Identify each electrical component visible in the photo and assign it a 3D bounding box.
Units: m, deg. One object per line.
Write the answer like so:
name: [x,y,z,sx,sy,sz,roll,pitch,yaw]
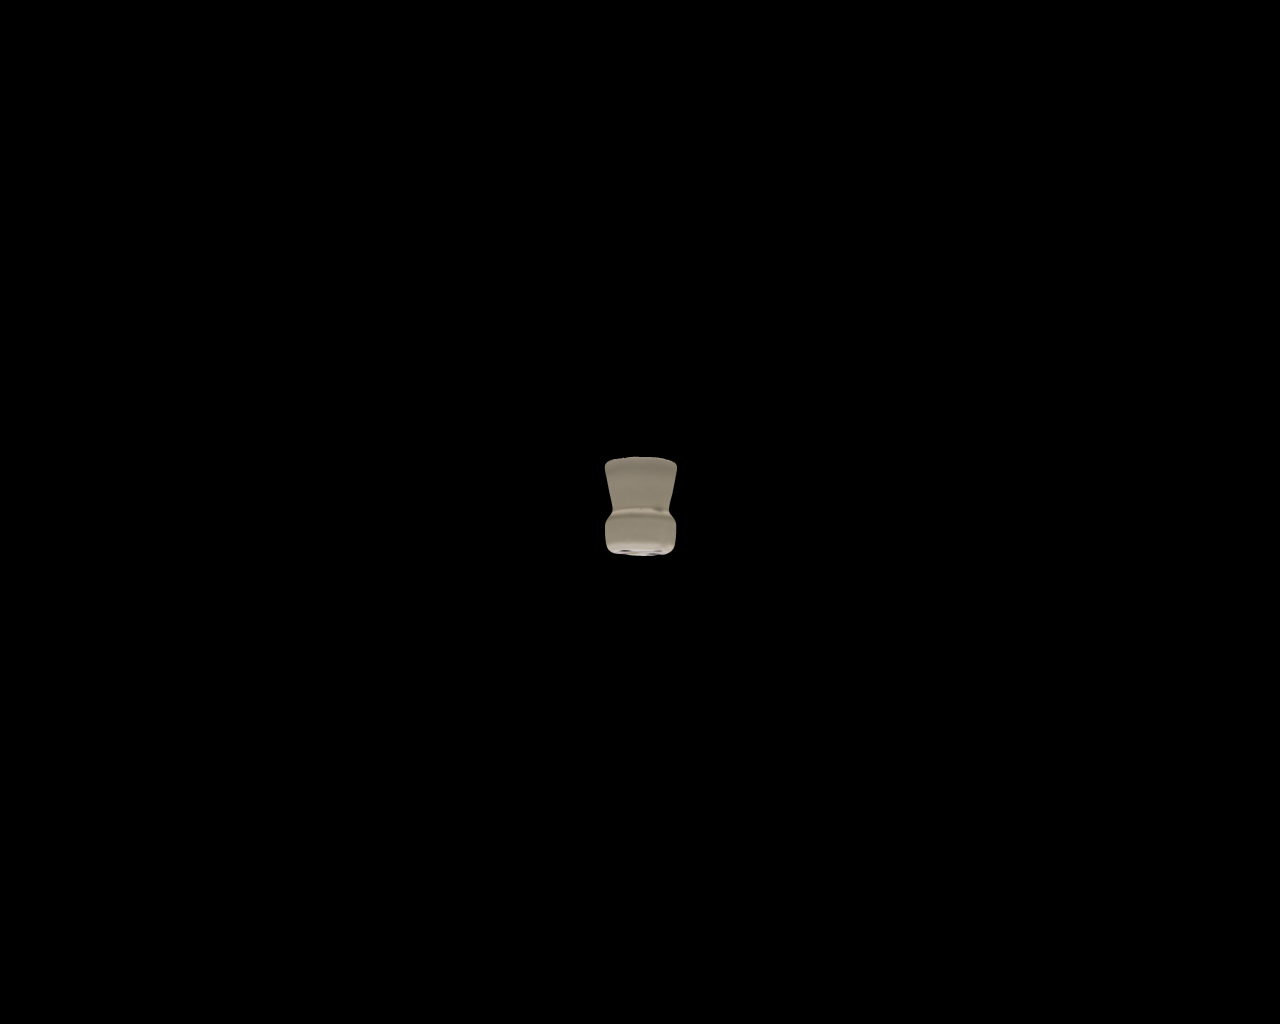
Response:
electrical component: [0.001,-0.003,0.650,0.045,0.055,0.045,0,-8,0]
